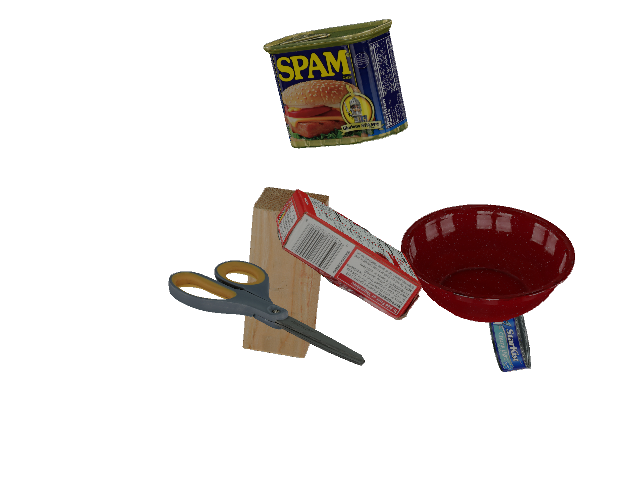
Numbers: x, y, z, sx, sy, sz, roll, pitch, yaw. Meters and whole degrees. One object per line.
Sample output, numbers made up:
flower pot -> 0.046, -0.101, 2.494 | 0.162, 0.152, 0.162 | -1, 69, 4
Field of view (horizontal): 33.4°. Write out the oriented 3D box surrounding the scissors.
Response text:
scissors -> -0.034, 0.055, 0.903 | 0.202, 0.016, 0.096 | 16, 27, 24

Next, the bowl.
bowl -> 0.156, 0.029, 1.010 | 0.162, 0.055, 0.162 | -1, 33, 1

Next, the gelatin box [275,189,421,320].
gelatin box -> 0.016, 0.008, 0.671 | 0.089, 0.030, 0.073 | 32, 9, -12

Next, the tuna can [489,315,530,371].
tuna can -> 0.220, 0.109, 1.244 | 0.034, 0.086, 0.086 | -12, -3, 15

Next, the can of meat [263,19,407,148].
can of meat -> 0.013, -0.120, 0.829 | 0.102, 0.084, 0.057 | 0, 22, 37

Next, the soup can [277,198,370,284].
soup can -> 0.005, -0.001, 1.162 | 0.068, 0.068, 0.102 | 0, 20, -31

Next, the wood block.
wood block -> -0.048, 0.042, 1.450 | 0.090, 0.206, 0.090 | 9, 22, 6
